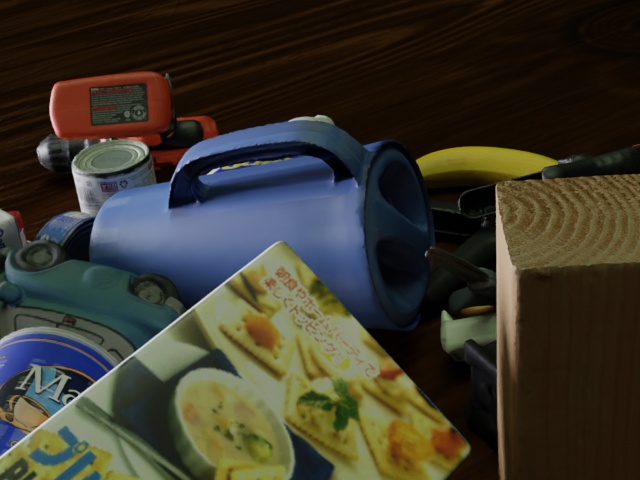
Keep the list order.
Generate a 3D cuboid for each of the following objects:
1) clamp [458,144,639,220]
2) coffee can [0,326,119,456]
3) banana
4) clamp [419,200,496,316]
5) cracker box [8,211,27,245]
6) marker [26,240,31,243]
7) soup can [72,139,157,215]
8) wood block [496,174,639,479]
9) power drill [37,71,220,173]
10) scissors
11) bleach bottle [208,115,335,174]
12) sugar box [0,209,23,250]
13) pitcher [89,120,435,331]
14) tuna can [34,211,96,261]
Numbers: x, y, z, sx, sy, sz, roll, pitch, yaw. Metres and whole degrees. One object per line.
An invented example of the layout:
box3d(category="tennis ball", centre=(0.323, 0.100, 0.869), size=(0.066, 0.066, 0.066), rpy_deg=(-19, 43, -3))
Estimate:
box3d(category="clamp", centre=(0.198, -0.048, 0.859), size=(0.171, 0.039, 0.120), rpy_deg=(-11, 3, -37))
box3d(category="coffee can", centre=(-0.180, 0.134, 0.641), size=(0.103, 0.103, 0.140), rpy_deg=(0, 31, 9))
box3d(category="banana", centre=(0.160, -0.056, 0.976), size=(0.198, 0.037, 0.069), rpy_deg=(2, 53, 17))
box3d(category="clamp", centre=(0.141, -0.003, 0.882), size=(0.210, 0.036, 0.164), rpy_deg=(-8, 35, -5))
box3d(category="cracker box", centre=(-0.322, 0.065, 0.817), size=(0.164, 0.072, 0.213), rpy_deg=(-6, 31, 1))
box3d(category="marker", centre=(-0.260, 0.010, 0.950), size=(0.121, 0.020, 0.020), rpy_deg=(14, 35, 30))
box3d(category="soup can", centre=(-0.169, -0.027, 0.913), size=(0.068, 0.102, 0.068), rpy_deg=(-5, 30, 3))
box3d(category="wood block", centre=(0.144, 0.076, 0.579), size=(0.091, 0.206, 0.090), rpy_deg=(-3, 30, 5))
box3d(category="power drill", centre=(-0.194, -0.104, 1.007), size=(0.184, 0.057, 0.187), rpy_deg=(-7, -6, 1))
box3d(category="scissors", centre=(0.099, 0.033, 0.735), size=(0.096, 0.016, 0.201), rpy_deg=(-17, -22, 40))
box3d(category="bleach bottle", centre=(-0.048, -0.056, 0.985), size=(0.103, 0.068, 0.250), rpy_deg=(7, 30, 19))
box3d(category="sugar box", centre=(-0.315, 0.020, 0.773), size=(0.093, 0.048, 0.175), rpy_deg=(24, 44, 39))
box3d(category="pitcher", centre=(-0.049, -0.002, 0.781), size=(0.243, 0.149, 0.144), rpy_deg=(-5, 2, 25))
box3d(category="tuna can", centre=(-0.192, 0.020, 0.854), size=(0.034, 0.086, 0.086), rpy_deg=(13, 35, 32))
